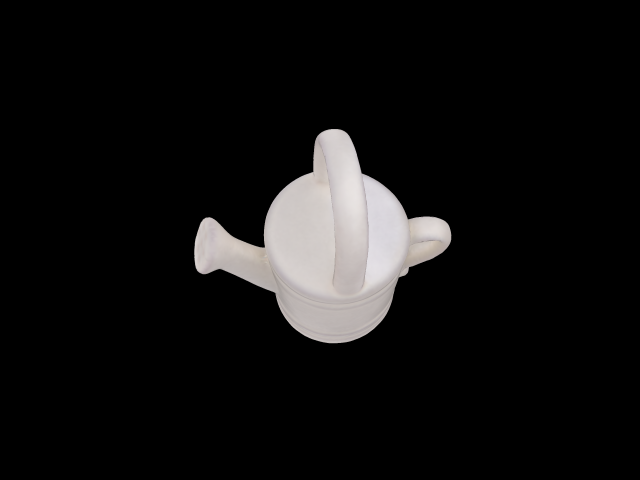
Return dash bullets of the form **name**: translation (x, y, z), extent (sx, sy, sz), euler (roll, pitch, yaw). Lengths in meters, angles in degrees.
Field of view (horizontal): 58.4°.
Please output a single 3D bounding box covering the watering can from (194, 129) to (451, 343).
- **watering can**: translation (0.004, 0.003, 0.399), extent (0.173, 0.194, 0.100), euler (-27, 68, -11)
